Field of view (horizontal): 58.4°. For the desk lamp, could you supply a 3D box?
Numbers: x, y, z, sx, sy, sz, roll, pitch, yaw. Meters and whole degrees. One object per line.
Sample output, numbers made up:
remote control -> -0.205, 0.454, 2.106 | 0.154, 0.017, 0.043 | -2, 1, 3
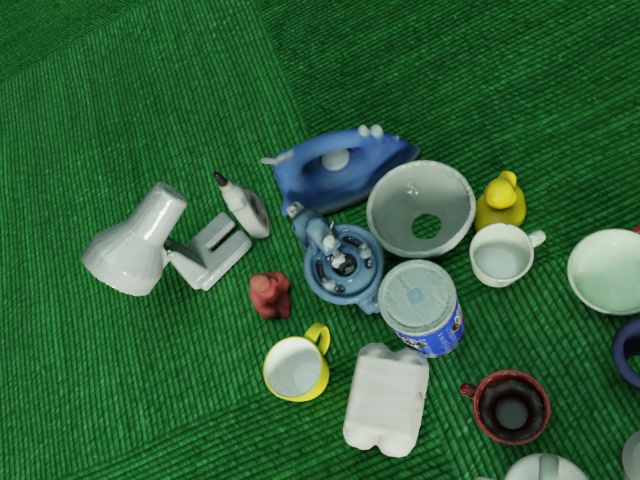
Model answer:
desk lamp -> -0.250, 0.006, 0.942 | 0.203, 0.214, 0.117 | -45, 60, -4

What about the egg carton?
egg carton -> 0.094, 0.223, 0.807 | 0.107, 0.069, 0.150 | 5, 69, 21

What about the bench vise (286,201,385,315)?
bench vise -> 0.001, 0.013, 0.847 | 0.206, 0.220, 0.121 | 28, 78, 28

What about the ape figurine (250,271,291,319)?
ape figurine -> -0.085, 0.081, 0.921 | 0.076, 0.092, 0.078 | 29, 79, 28

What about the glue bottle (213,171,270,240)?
glue bottle -> -0.134, -0.067, 0.958 | 0.037, 0.173, 0.078 | -23, 61, 9

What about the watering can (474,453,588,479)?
watering can -> 0.265, 0.292, 0.644 | 0.172, 0.194, 0.101 | -16, 62, 12

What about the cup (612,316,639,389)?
cup -> 0.421, 0.144, 0.713 | 0.117, 0.095, 0.091 | -21, 62, 9

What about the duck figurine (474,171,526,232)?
duck figurine -> 0.269, -0.055, 0.861 | 0.077, 0.086, 0.105 | 21, 75, 26

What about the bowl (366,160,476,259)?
bowl -> 0.160, -0.037, 0.898 | 0.167, 0.075, 0.167 | -7, 65, 16

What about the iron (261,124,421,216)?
iron -> 0.033, -0.138, 0.949 | 0.258, 0.142, 0.118 | -20, 62, 10
